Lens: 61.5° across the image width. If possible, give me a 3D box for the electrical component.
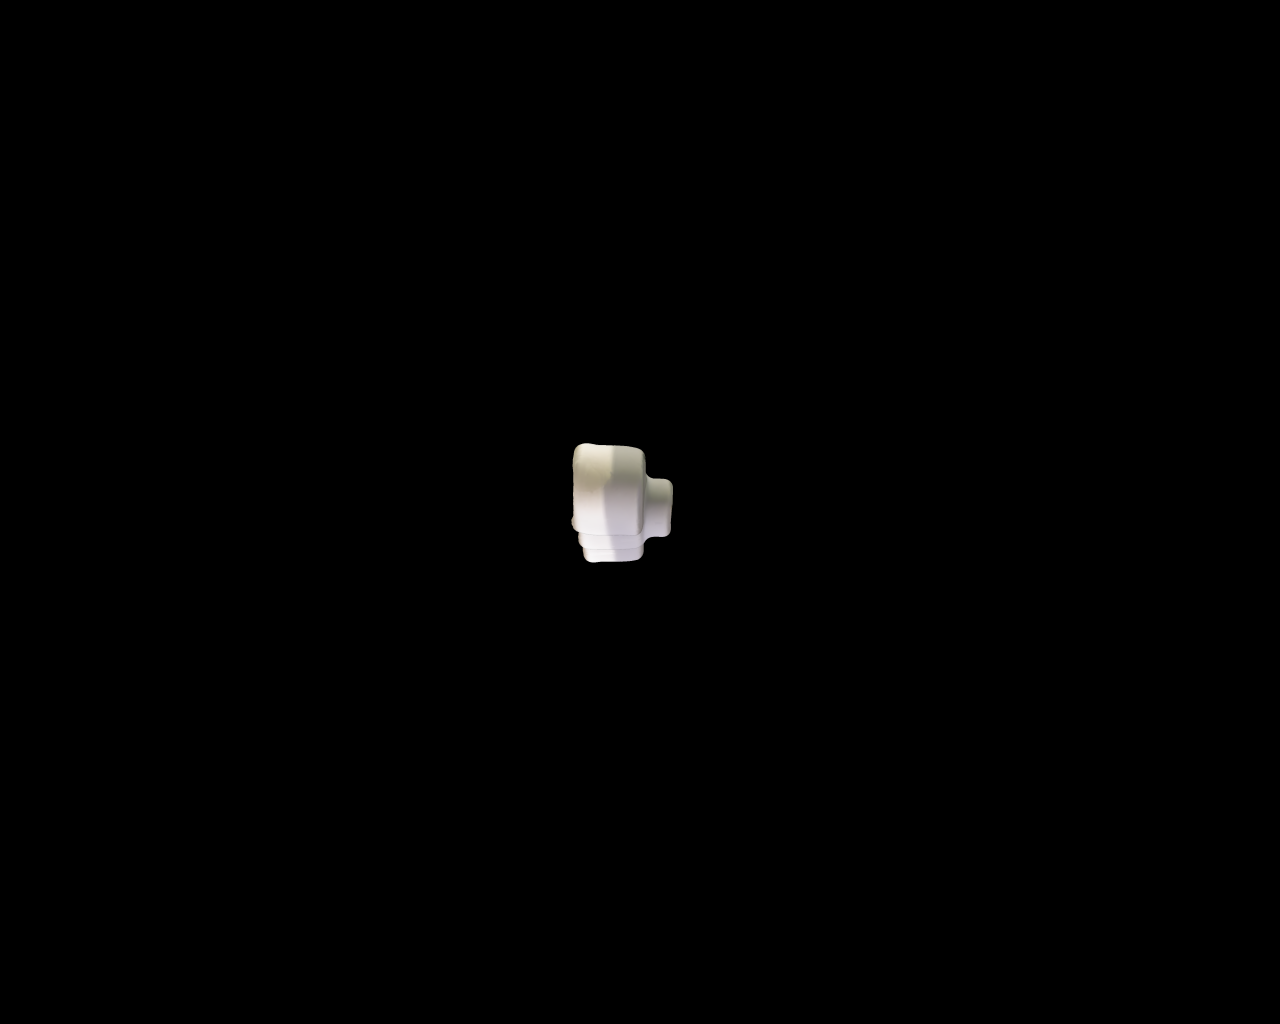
[{"bbox_3d":[0.001,-0.003,0.650,0.074,0.052,0.138,0,-13,0],"label":"electrical component"}]
